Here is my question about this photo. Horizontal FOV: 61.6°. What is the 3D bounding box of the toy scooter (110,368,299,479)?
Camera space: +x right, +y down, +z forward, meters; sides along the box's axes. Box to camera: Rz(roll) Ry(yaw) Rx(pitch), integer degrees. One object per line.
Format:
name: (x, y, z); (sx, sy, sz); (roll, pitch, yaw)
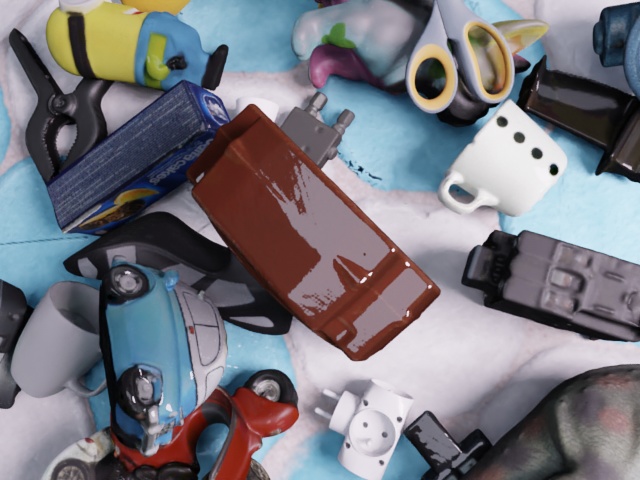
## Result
toy scooter: (-0.111, 0.184, 0.479); (0.184, 0.075, 0.135); (-6, 43, 8)

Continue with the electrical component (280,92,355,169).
electrical component: (-0.010, -0.103, 0.550); (0.063, 0.021, 0.094); (36, 90, 15)

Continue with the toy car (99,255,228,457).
toy car: (-0.131, 0.090, 0.459); (0.103, 0.109, 0.162); (-7, 50, -28)

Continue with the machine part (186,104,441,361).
machine part: (-0.001, -0.001, 0.441); (0.087, 0.201, 0.201); (-46, 76, 5)

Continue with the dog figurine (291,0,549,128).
dog figurine: (0.093, -0.204, 0.503); (0.219, 0.108, 0.191); (6, 81, 9)

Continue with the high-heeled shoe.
high-heeled shoe: (-0.145, 0.046, 0.550); (0.249, 0.086, 0.145); (-13, 111, 28)

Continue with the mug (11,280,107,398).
mug: (-0.255, 0.114, 0.548); (0.109, 0.081, 0.107); (43, 104, 8)

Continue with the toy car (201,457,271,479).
toy car: (-0.044, 0.296, 0.484); (0.089, 0.053, 0.202); (-41, 74, 1)

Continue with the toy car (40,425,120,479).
toy car: (-0.255, 0.269, 0.521); (0.056, 0.073, 0.201); (29, 89, 14)

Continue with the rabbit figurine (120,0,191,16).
rabbit figurine: (-0.159, -0.322, 0.585); (0.162, 0.122, 0.173); (19, 100, 5)

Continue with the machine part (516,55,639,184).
machine part: (0.247, -0.111, 0.488); (0.139, 0.039, 0.084); (33, 95, 13)

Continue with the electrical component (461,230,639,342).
electrical component: (0.186, 0.038, 0.439); (0.134, 0.114, 0.058); (17, 81, 14)

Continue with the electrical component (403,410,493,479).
electrical component: (0.122, 0.201, 0.463); (0.075, 0.047, 0.119); (-46, 75, 2)

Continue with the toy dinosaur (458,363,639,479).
toy dinosaur: (0.250, 0.156, 0.388); (0.405, 0.131, 0.192); (3, 57, 11)

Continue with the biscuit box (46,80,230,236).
biscuit box: (-0.181, -0.077, 0.547); (0.203, 0.059, 0.063); (-29, 75, 19)

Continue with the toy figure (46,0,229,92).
toy figure: (-0.190, -0.197, 0.559); (0.180, 0.082, 0.089); (18, 87, -8)

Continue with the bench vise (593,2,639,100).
bench vise: (0.331, -0.144, 0.391); (0.224, 0.128, 0.241); (7, 38, 13)

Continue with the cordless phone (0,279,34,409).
cordless phone: (-0.365, 0.110, 0.513); (0.089, 0.184, 0.146); (27, 88, 10)
